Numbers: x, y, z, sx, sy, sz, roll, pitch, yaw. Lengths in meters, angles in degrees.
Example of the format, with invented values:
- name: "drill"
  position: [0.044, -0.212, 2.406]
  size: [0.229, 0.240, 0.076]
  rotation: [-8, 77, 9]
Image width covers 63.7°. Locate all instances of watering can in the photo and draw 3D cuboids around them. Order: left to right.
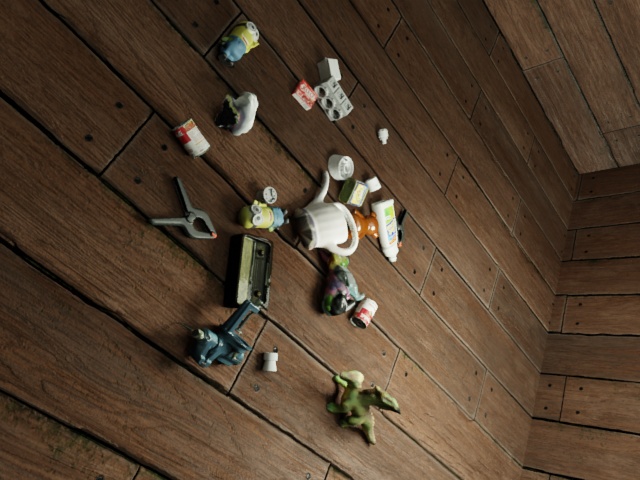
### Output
- name: "watering can"
  position: [0.006, -0.092, 1.837]
  size: [0.225, 0.102, 0.353]
  rotation: [-10, 65, -31]

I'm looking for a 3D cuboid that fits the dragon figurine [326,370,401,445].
- name: "dragon figurine"
  position: [0.169, 0.585, 1.786]
  size: [0.405, 0.241, 0.125]
  rotation: [53, 47, -21]

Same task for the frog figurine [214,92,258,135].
- name: "frog figurine"
  position: [-0.243, -0.410, 1.658]
  size: [0.161, 0.123, 0.135]
  rotation: [-28, 136, -52]
